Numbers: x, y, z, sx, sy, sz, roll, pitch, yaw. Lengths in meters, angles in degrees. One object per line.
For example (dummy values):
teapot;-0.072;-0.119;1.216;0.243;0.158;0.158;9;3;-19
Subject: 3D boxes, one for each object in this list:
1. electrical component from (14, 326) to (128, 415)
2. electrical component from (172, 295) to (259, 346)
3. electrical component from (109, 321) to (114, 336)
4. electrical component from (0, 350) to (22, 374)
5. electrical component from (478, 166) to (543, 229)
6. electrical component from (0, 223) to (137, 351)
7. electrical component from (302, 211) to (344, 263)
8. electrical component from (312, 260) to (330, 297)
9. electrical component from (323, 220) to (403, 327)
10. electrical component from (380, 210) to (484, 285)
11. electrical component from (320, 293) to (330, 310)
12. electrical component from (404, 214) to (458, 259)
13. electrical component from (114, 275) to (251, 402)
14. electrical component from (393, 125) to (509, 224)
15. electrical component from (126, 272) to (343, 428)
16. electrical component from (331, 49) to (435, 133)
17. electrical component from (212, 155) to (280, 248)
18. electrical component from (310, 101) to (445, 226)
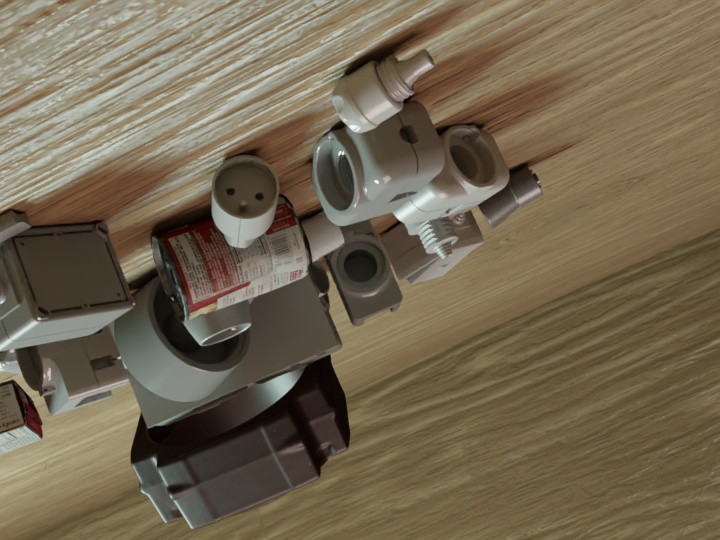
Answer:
electrical component;-0.219;0.055;0.792;0.056;0.089;0.050;-16;168;-36
electrical component;-0.110;0.015;0.862;0.043;0.077;0.079;-30;168;31
electrical component;-0.239;0.070;0.931;0.059;0.053;0.095;-18;169;-28
electrical component;-0.273;0.067;0.869;0.035;0.035;0.061;-26;158;14
electrical component;0.151;-0.076;1.085;0.065;0.044;0.044;-30;169;10
electrical component;-0.204;0.012;0.681;0.061;0.061;0.096;-30;168;34
electrical component;-0.042;-0.026;0.917;0.046;0.040;0.040;-27;171;-13
electrical component;-0.075;0.021;1.072;0.081;0.043;0.043;-28;169;25
electrical component;0.000;0.000;0.997;0.050;0.089;0.055;-22;170;-6
electrical component;0.079;-0.031;1.096;0.062;0.061;0.096;-14;167;-42
electrical component;-0.067;0.035;1.167;0.062;0.048;0.048;-18;171;11
electrical component;0.057;-0.047;0.902;0.043;0.081;0.043;-23;170;-4
electrical component;-0.142;0.048;0.893;0.108;0.108;0.060;-12;159;-49
electrical component;0.070;-0.077;0.854;0.095;0.053;0.059;-14;166;-43
electrical component;-0.122;0.060;0.993;0.186;0.105;0.060;-24;170;2
electrical component;0.015;-0.108;0.628;0.061;0.035;0.035;-30;168;21
electrical component;-0.078;-0.043;0.726;0.043;0.043;0.081;-21;170;-13
electrical component;0.007;-0.071;0.743;0.059;0.053;0.095;-18;169;-30
